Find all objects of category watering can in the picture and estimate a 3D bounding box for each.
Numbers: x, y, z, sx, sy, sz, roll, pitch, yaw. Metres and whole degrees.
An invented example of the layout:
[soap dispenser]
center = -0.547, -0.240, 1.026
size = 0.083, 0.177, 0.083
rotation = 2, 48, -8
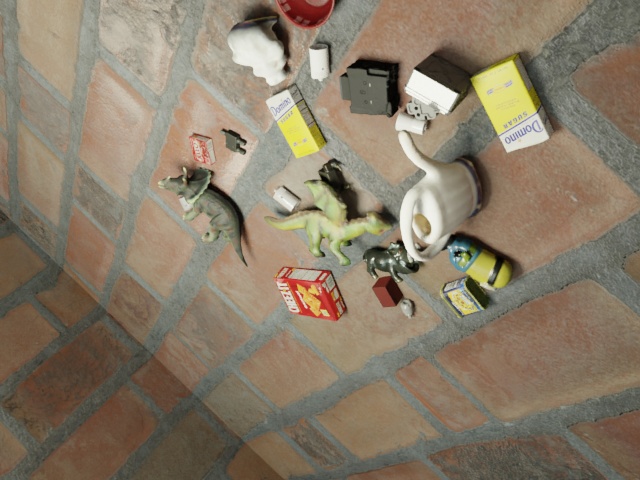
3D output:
[watering can]
center = 0.257, -0.112, 1.122
size = 0.105, 0.227, 0.340
rotation = 29, 141, 43

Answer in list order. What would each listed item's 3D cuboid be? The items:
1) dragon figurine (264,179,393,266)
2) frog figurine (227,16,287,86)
[dragon figurine]
center = 0.004, -0.073, 1.442
size = 0.412, 0.124, 0.237
rotation = 19, 132, 21
[frog figurine]
center = -0.149, -0.451, 1.249
size = 0.137, 0.125, 0.157
rotation = -4, 111, 19
